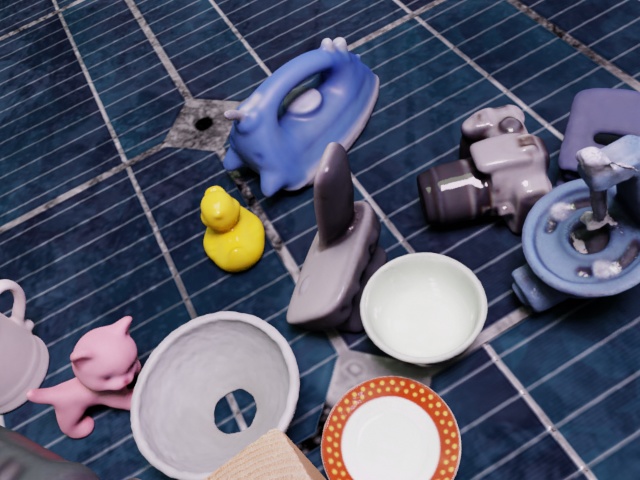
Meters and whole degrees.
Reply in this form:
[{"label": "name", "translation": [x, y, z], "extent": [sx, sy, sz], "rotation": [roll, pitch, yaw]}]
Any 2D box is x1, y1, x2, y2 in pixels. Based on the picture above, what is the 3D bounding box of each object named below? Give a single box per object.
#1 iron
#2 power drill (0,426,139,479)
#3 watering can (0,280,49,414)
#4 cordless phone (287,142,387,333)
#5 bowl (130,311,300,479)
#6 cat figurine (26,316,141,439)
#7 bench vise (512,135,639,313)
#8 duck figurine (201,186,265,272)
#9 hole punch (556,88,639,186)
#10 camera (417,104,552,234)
[{"label": "iron", "translation": [-0.018, -0.182, 0.740], "extent": [0.118, 0.142, 0.259], "rotation": [33, 70, 30]}, {"label": "power drill", "translation": [-0.184, 0.225, 0.465], "extent": [0.229, 0.209, 0.076], "rotation": [15, 61, 22]}, {"label": "watering can", "translation": [-0.388, 0.113, 0.598], "extent": [0.100, 0.194, 0.173], "rotation": [2, 57, 15]}, {"label": "cordless phone", "translation": [0.005, 0.002, 0.584], "extent": [0.094, 0.185, 0.147], "rotation": [7, 59, 18]}, {"label": "bowl", "translation": [-0.094, 0.160, 0.569], "extent": [0.167, 0.075, 0.167], "rotation": [-6, 56, 9]}, {"label": "cat figurine", "translation": [-0.236, 0.138, 0.592], "extent": [0.128, 0.118, 0.067], "rotation": [-28, 55, -6]}, {"label": "bench vise", "translation": [0.275, -0.035, 0.522], "extent": [0.207, 0.220, 0.121], "rotation": [-36, 56, -11]}, {"label": "duck figurine", "translation": [-0.113, -0.019, 0.687], "extent": [0.077, 0.086, 0.104], "rotation": [-23, 54, -2]}, {"label": "hole punch", "translation": [0.326, -0.104, 0.636], "extent": [0.108, 0.091, 0.101], "rotation": [13, 61, 21]}, {"label": "camera", "translation": [0.178, -0.079, 0.649], "extent": [0.136, 0.101, 0.143], "rotation": [-13, 55, 5]}]
